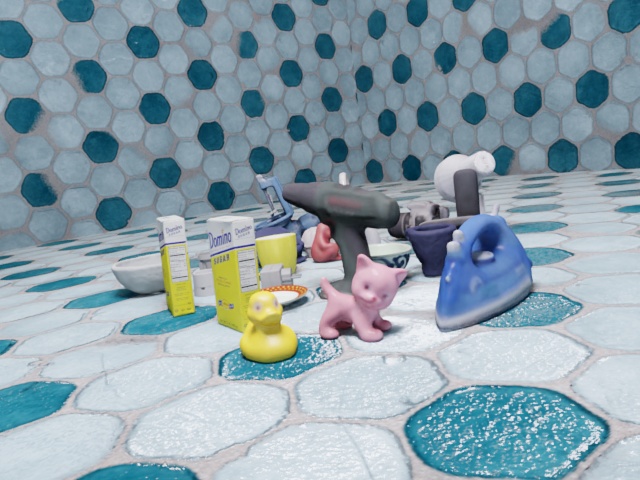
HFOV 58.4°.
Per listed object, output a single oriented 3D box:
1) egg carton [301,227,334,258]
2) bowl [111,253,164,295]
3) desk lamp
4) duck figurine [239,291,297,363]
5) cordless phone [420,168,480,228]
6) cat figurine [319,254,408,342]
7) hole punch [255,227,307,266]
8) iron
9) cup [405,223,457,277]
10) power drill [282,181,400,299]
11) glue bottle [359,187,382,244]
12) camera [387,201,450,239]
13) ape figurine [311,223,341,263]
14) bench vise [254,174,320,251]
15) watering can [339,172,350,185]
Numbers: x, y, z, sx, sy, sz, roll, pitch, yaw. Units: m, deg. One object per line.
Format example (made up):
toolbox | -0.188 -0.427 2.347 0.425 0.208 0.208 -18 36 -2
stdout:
egg carton | 0.028 0.000 1.461 0.150 0.069 0.107 -8 9 -4
bowl | -0.371 0.078 1.271 0.167 0.075 0.167 -7 9 1
desk lamp | 0.373 -0.108 1.398 0.118 0.213 0.203 -10 9 -13
duck figurine | -0.074 0.111 0.777 0.078 0.086 0.104 -11 9 -21
cordless phone | 0.285 -0.059 1.249 0.147 0.185 0.094 -6 9 6
cat figurine | 0.057 0.075 0.794 0.127 0.118 0.067 -3 10 27
hole punch | -0.098 0.015 1.394 0.109 0.091 0.100 -15 12 -42
iron | 0.233 0.030 0.858 0.118 0.141 0.259 -1 11 36
cup | 0.208 0.020 1.096 0.092 0.095 0.117 -13 11 -34
power drill | 0.036 -0.003 1.016 0.228 0.208 0.076 -1 11 33
glue bottle | 0.093 -0.030 1.255 0.077 0.173 0.037 -1 11 34
camera | 0.254 -0.051 1.501 0.136 0.101 0.144 -1 11 35
ape figurine | 0.013 0.005 1.367 0.076 0.092 0.078 -7 9 3
bench vise | -0.094 -0.075 1.552 0.208 0.220 0.121 -12 10 -26
watering can | 0.086 -0.094 1.605 0.173 0.194 0.100 -9 9 -10
